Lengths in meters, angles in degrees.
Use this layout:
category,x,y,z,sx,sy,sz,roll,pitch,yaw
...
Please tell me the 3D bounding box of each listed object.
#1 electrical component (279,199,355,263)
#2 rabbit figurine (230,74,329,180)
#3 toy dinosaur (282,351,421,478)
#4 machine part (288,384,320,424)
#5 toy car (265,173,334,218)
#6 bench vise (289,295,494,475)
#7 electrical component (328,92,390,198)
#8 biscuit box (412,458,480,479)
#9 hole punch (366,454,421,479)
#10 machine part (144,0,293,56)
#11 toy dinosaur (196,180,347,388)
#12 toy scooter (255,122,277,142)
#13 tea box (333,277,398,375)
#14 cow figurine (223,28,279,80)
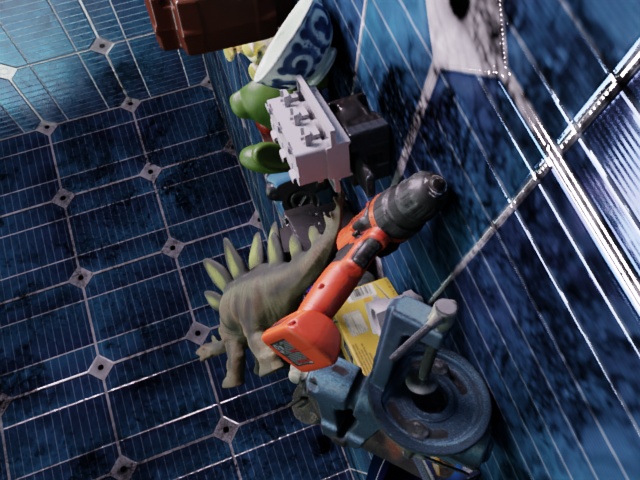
category,x,y,z,sx,sy,sz,roll,pitch,yaw
electrical component,-0.002,-0.002,0.813,0.115,0.134,0.058,-120,17,-49
rabbit figurine,-0.035,-0.152,0.746,0.170,0.159,0.121,58,164,-11
toy dinosaur,0.039,0.226,0.848,0.405,0.192,0.131,-117,10,-47
machine part,0.028,0.298,0.981,0.243,0.079,0.079,28,-150,-50
toy car,-0.024,-0.088,0.931,0.103,0.109,0.161,-86,-22,-45
bench vise,0.074,0.130,0.527,0.224,0.129,0.240,29,139,23
electrical component,0.049,-0.099,0.586,0.119,0.048,0.074,-119,13,-46
biscuit box,0.133,0.234,0.717,0.062,0.059,0.203,82,166,-50
hole punch,0.114,0.370,0.869,0.116,0.092,0.142,-146,70,-70
machine part,-0.155,-0.363,0.787,0.087,0.201,0.202,86,164,-48
toy dinosaur,-0.079,0.085,0.752,0.471,0.105,0.198,-35,77,45
toy scooter,-0.076,-0.198,1.051,0.135,0.075,0.183,-117,9,-45
tea box,0.083,0.141,0.714,0.068,0.098,0.170,81,168,-46
cow figurine,-0.079,-0.303,0.860,0.167,0.098,0.068,43,151,31
